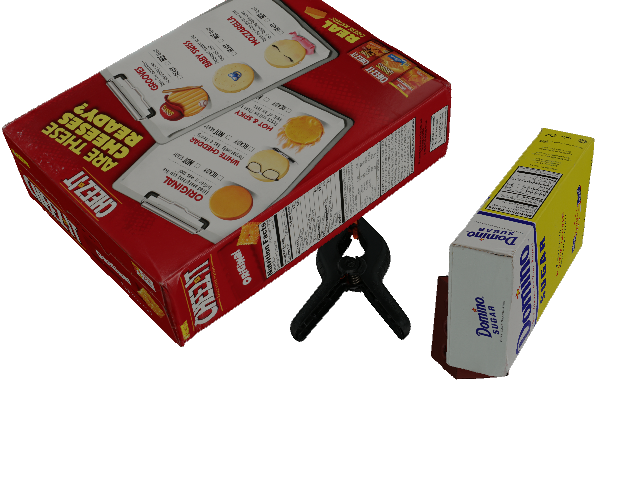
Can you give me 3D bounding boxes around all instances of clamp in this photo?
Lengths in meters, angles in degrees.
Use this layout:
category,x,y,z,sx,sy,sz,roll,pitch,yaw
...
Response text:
category,x,y,z,sx,sy,sz,roll,pitch,yaw
clamp,0.043,0.041,1.115,0.120,0.171,0.039,9,-39,8

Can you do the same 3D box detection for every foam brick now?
category,x,y,z,sx,sy,sz,roll,pitch,yaw
foam brick,0.130,0.073,0.910,0.051,0.078,0.053,-4,19,-20

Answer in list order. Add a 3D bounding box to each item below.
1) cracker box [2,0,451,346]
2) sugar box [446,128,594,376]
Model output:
category,x,y,z,sx,sy,sz,roll,pitch,yaw
cracker box,-0.053,-0.058,0.646,0.213,0.072,0.164,-36,56,-22
sugar box,0.135,0.004,0.706,0.048,0.093,0.176,12,35,22
